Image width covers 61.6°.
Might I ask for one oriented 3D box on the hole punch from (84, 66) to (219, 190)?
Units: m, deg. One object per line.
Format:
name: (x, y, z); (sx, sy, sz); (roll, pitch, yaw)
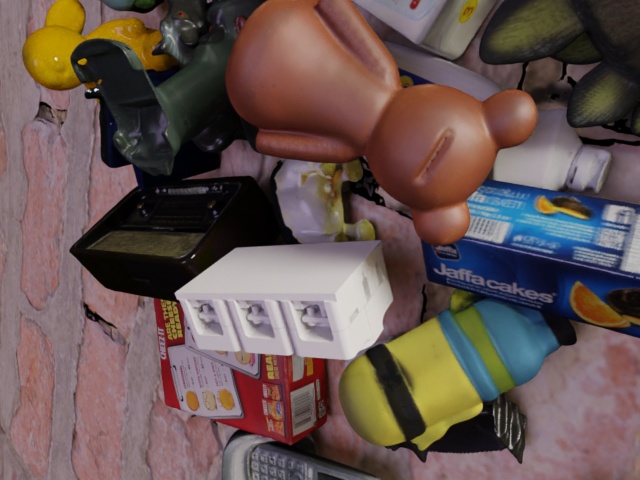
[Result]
hole punch: (-0.177, -0.125, 0.602); (0.092, 0.142, 0.115); (36, 132, 31)

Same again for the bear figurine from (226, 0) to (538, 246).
bear figurine: (0.038, -0.092, 0.375); (0.196, 0.132, 0.120); (28, 113, 9)

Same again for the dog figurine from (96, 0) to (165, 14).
dog figurine: (-0.177, -0.375, 0.577); (0.219, 0.108, 0.191); (-20, 83, 37)

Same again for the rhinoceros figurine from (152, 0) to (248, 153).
rhinoceros figurine: (-0.120, -0.185, 0.555); (0.073, 0.112, 0.190); (3, 107, 41)

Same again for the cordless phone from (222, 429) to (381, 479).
cordless phone: (-0.012, 0.274, 0.558); (0.184, 0.088, 0.146); (4, 99, 34)

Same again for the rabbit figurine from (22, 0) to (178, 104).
rabbit figurine: (-0.260, -0.215, 0.625); (0.162, 0.173, 0.121); (45, 126, 20)

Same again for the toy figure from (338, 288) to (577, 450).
toy figure: (0.098, 0.089, 0.406); (0.180, 0.089, 0.082); (-30, 47, 14)

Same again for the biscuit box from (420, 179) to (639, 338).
biscuit box: (0.170, 0.013, 0.349); (0.203, 0.059, 0.062); (15, 145, 29)

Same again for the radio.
radio: (-0.160, -0.004, 0.595); (0.230, 0.131, 0.073); (4, 137, 39)

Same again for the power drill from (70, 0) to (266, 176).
power drill: (-0.104, -0.166, 0.466); (0.086, 0.207, 0.231); (0, 123, 33)

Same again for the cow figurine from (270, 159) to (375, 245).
cow figurine: (-0.002, 0.000, 0.513); (0.098, 0.068, 0.167); (-9, 91, 40)

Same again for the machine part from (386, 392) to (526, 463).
machine part: (0.102, 0.158, 0.461); (0.139, 0.039, 0.084); (-11, 118, 34)

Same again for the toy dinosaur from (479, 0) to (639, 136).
toy dinosaur: (0.159, -0.179, 0.250); (0.199, 0.105, 0.470); (-4, 122, 39)
